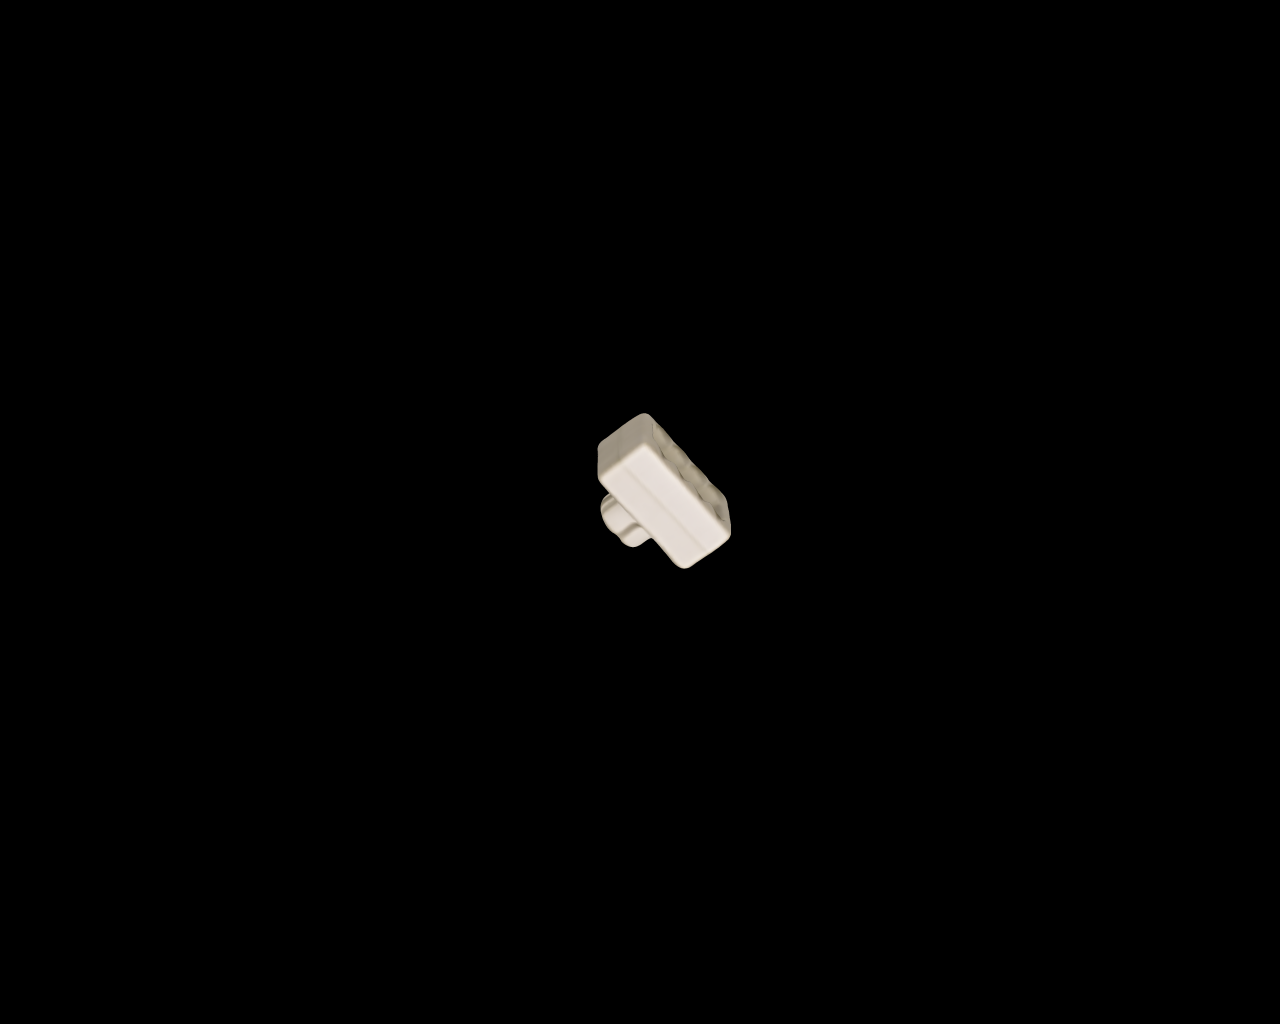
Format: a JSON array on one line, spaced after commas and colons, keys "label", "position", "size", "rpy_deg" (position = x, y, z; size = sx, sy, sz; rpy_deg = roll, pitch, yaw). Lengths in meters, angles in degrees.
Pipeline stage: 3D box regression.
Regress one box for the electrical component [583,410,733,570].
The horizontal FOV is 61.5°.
[{"label": "electrical component", "position": [0.001, -0.003, 0.650], "size": [0.075, 0.083, 0.047], "rpy_deg": [-36, 24, 18]}]
